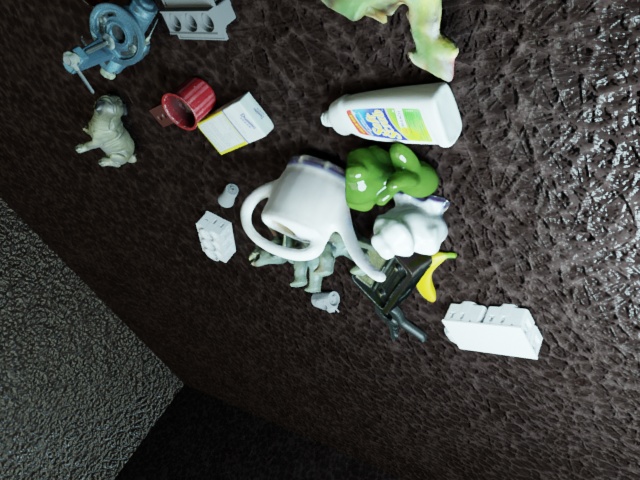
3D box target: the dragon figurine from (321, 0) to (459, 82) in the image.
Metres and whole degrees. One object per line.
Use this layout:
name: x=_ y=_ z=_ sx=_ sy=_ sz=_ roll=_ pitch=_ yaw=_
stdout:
dragon figurine: x=0.057 y=-0.375 z=0.664 sx=0.408 sy=0.124 sz=0.240 roll=44 pitch=151 yaw=-12

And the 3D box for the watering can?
watering can: x=0.003 y=-0.053 z=1.046 sx=0.349 sy=0.227 sz=0.102 roll=19 pitch=163 yaw=22

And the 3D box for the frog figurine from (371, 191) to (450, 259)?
frog figurine: x=0.167 y=-0.010 z=0.995 sx=0.138 sy=0.162 sz=0.120 roll=27 pitch=149 yaw=13
